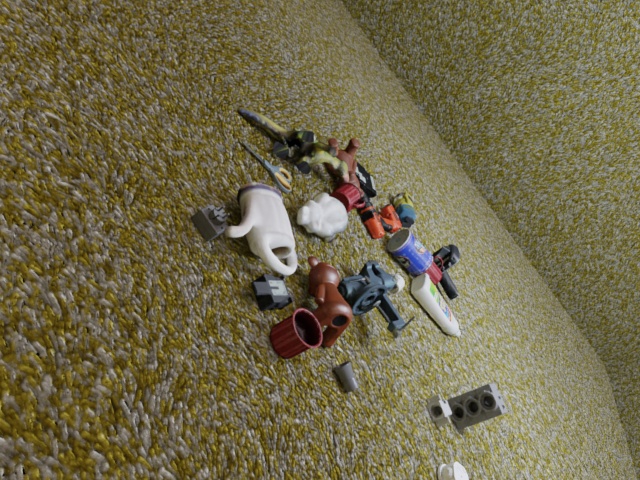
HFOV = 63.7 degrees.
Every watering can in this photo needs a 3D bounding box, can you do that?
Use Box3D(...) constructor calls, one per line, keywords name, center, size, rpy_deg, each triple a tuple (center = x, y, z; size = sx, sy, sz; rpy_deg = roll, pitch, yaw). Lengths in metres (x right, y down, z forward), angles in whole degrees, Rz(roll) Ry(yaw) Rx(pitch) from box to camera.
Box3D(name="watering can", center=(-0.139, -0.040, 1.198), size=(0.343, 0.103, 0.228), rpy_deg=(44, 25, -61))

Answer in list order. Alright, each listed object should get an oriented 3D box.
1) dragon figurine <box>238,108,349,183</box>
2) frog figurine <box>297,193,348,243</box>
Box3D(name="dragon figurine", center=(-0.067, -0.313, 1.654), size=(0.409, 0.121, 0.245), rpy_deg=(35, 13, -6))
Box3D(name="frog figurine", center=(0.004, -0.074, 1.476), size=(0.157, 0.122, 0.140), rpy_deg=(35, 53, -54))
